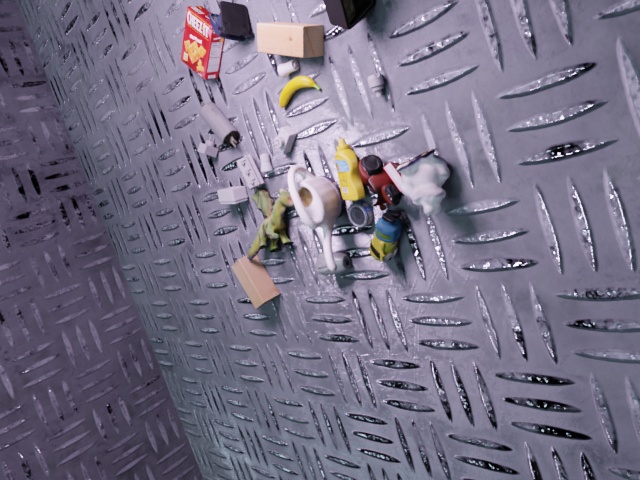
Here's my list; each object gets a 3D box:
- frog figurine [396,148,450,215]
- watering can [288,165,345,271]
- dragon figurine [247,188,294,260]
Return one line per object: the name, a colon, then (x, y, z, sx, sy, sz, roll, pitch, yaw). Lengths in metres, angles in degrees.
frog figurine: (0.287, -0.150, 1.374, 0.159, 0.138, 0.123, 63, 174, -5)
watering can: (0.005, -0.082, 1.638, 0.103, 0.227, 0.348, -25, 90, 32)
dragon figurine: (-0.208, -0.080, 1.986, 0.405, 0.122, 0.245, -25, 73, 48)
